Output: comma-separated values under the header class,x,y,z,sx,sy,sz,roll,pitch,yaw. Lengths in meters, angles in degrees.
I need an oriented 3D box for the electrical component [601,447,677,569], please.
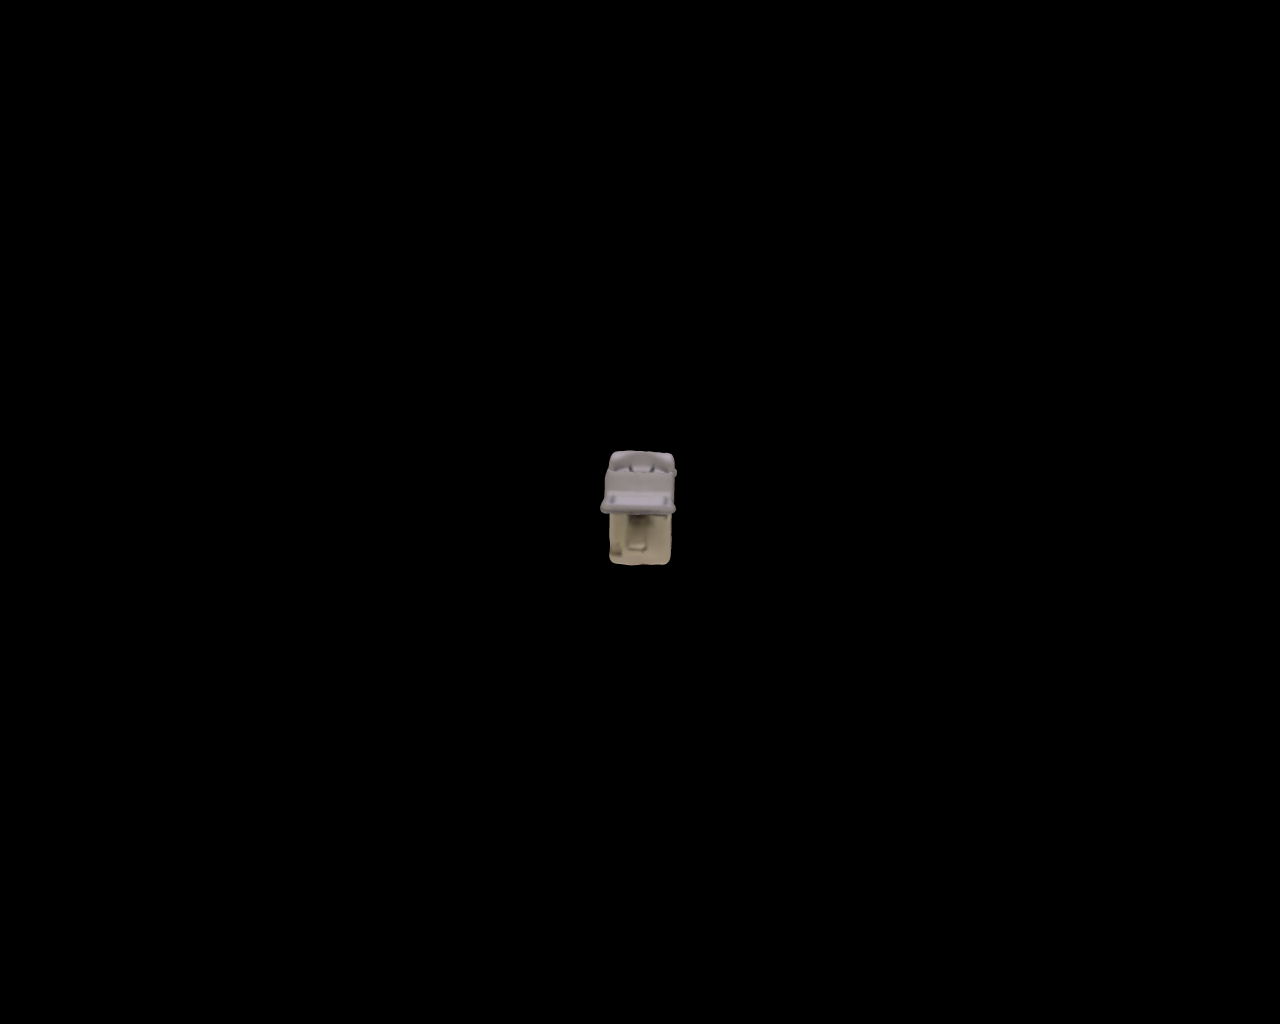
class,x,y,z,sx,sy,sz,roll,pitch,yaw
electrical component,0.001,-0.003,0.650,0.042,0.063,0.081,1,20,3
